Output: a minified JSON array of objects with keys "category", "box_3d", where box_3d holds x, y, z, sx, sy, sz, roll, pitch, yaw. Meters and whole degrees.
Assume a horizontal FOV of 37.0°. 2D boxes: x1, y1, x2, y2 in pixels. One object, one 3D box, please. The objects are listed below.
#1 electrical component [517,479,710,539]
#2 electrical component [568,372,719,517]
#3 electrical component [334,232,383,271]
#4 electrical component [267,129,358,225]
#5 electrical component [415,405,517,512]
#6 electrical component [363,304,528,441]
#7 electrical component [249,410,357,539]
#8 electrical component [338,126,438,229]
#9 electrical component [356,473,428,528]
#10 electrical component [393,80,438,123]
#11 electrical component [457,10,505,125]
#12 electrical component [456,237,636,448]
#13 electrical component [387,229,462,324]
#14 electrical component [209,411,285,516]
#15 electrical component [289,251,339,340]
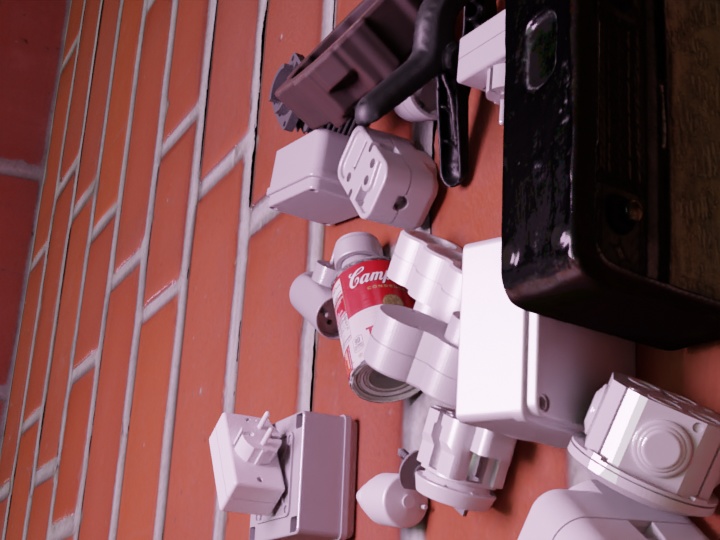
[{"category":"electrical component","box_3d":[0.132,0.149,0.560,0.059,0.095,0.053,52,127,58]},{"category":"electrical component","box_3d":[0.154,0.091,0.563,0.080,0.080,0.051,35,105,63]},{"category":"electrical component","box_3d":[0.000,0.000,0.957,0.045,0.045,0.055,-49,37,44]},{"category":"electrical component","box_3d":[-0.033,-0.086,1.025,0.113,0.078,0.057,-15,62,62]},{"category":"electrical component","box_3d":[0.071,0.130,0.740,0.078,0.058,0.057,15,90,65]},{"category":"electrical component","box_3d":[0.073,0.051,0.716,0.138,0.052,0.073,25,103,26]},{"category":"electrical component","box_3d":[-0.052,0.190,0.962,0.109,0.056,0.108,-32,50,56]},{"category":"electrical component","box_3d":[0.026,-0.078,0.921,0.053,0.059,0.095,-65,28,24]},{"category":"electrical component","box_3d":[0.020,0.178,0.838,0.078,0.040,0.040,-16,65,61]},{"category":"electrical component","box_3d":[0.055,-0.151,0.904,0.047,0.055,0.055,-177,99,-68]},{"category":"electrical component","box_3d":[0.112,-0.144,0.791,0.083,0.047,0.075,-21,60,60]},{"category":"electrical component","box_3d":[0.111,0.044,0.629,0.056,0.109,0.108,-12,67,42]},{"category":"electrical component","box_3d":[0.061,0.024,0.812,0.138,0.052,0.073,40,115,62]},{"category":"electrical component","box_3d":[-0.092,0.156,0.936,0.075,0.047,0.083,-60,30,31]},{"category":"electrical component","box_3d":[-0.029,0.016,1.010,0.077,0.043,0.079,38,112,62]}]
